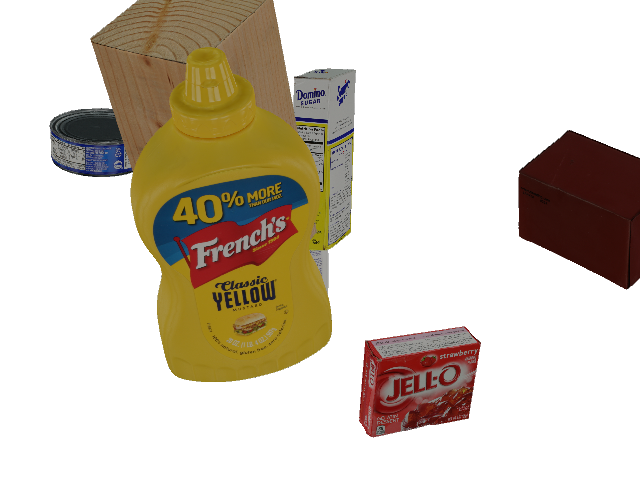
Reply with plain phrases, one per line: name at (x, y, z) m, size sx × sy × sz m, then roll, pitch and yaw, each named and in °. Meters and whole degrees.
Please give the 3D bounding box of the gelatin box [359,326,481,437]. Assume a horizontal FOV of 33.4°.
gelatin box at (0.076, 0.110, 0.829) m, size 0.089 × 0.073 × 0.030 m, roll -7°, pitch 29°, yaw -20°

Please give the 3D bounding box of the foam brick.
foam brick at (0.160, -0.019, 0.617) m, size 0.051 × 0.053 × 0.078 m, roll -36°, pitch 47°, yaw -28°

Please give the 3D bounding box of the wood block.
wood block at (-0.075, -0.067, 0.751) m, size 0.090 × 0.206 × 0.090 m, roll 17°, pitch 48°, yaw 28°

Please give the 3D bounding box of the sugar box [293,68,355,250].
sugar box at (0.003, -0.084, 1.094) m, size 0.048 × 0.176 × 0.093 m, roll 4°, pitch 14°, yaw 17°

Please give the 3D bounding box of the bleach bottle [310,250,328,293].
bleach bottle at (-0.030, 0.000, 1.327) m, size 0.102 × 0.251 × 0.068 m, roll -8°, pitch 23°, yaw -33°

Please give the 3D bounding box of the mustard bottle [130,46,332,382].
mustard bottle at (-0.047, -0.012, 0.554) m, size 0.096 × 0.192 × 0.058 m, roll -11°, pitch 40°, yaw -7°

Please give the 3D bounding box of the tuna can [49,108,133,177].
tuna can at (-0.194, -0.086, 0.940) m, size 0.086 × 0.034 × 0.086 m, roll 5°, pitch 26°, yaw -2°
